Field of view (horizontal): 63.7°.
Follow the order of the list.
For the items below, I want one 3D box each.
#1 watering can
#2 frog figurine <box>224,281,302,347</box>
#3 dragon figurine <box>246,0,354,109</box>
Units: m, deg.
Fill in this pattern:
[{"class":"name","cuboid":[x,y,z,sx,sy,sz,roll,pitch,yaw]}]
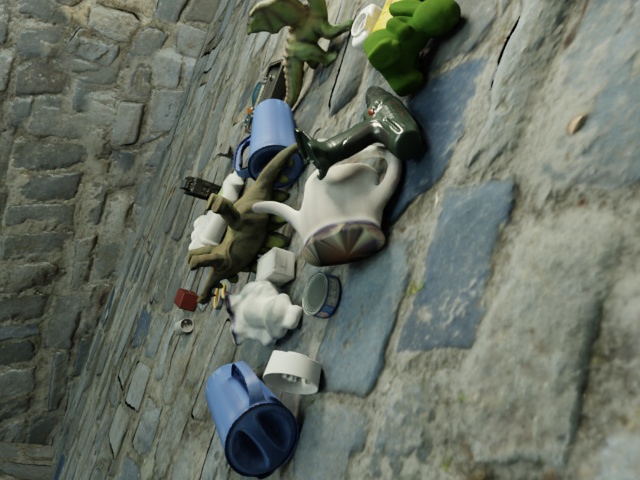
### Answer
[{"class":"watering can","cuboid":[0.003,-0.048,0.954,0.344,0.102,0.230,-23,48,30]},{"class":"frog figurine","cuboid":[-0.106,0.151,1.080,0.159,0.121,0.140,-12,65,17]},{"class":"dragon figurine","cuboid":[-0.072,-0.510,1.281,0.404,0.241,0.125,-53,38,26]}]
